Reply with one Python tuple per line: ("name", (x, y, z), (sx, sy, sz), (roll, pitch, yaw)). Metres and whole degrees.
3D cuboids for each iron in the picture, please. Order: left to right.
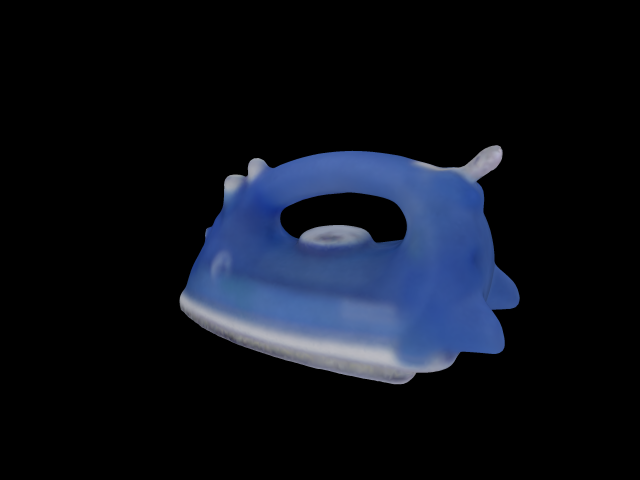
("iron", (0.004, 0.001, 0.400), (0.257, 0.141, 0.119), (6, 15, 23))
